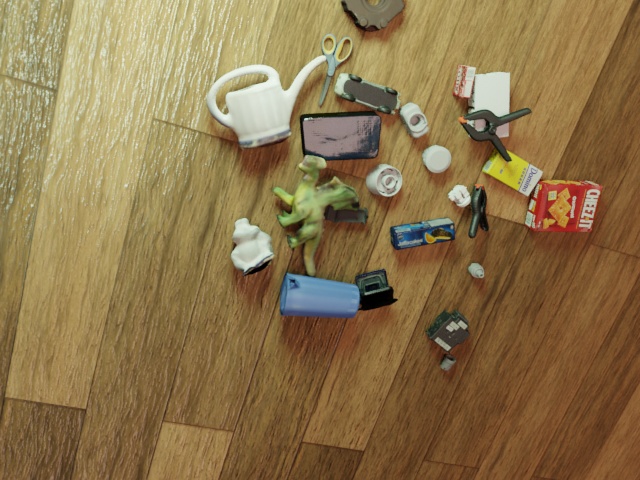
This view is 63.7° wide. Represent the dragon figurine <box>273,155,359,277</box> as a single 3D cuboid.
[{"bbox_3d":[0.005,-0.077,1.536,0.242,0.125,0.402,-21,125,5],"label":"dragon figurine"}]

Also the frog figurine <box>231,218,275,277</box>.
[{"bbox_3d":[-0.217,0.019,1.567,0.136,0.122,0.161,-36,75,14],"label":"frog figurine"}]

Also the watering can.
[{"bbox_3d":[-0.131,-0.376,1.423,0.348,0.106,0.221,-15,112,-3],"label":"watering can"}]
